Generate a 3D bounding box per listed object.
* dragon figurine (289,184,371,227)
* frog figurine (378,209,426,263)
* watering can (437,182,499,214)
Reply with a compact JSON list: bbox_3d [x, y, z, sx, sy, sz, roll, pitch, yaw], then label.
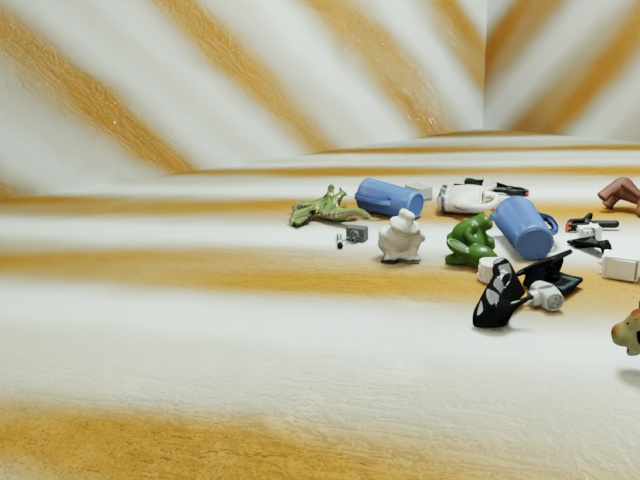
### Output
[{"bbox_3d":[0.006,-0.096,1.916,0.244,0.120,0.414,-26,22,-11],"label":"dragon figurine"},{"bbox_3d":[0.237,-0.019,1.505,0.137,0.157,0.124,6,18,28],"label":"frog figurine"},{"bbox_3d":[0.570,-0.167,1.970,0.224,0.102,0.353,4,20,21],"label":"watering can"}]
